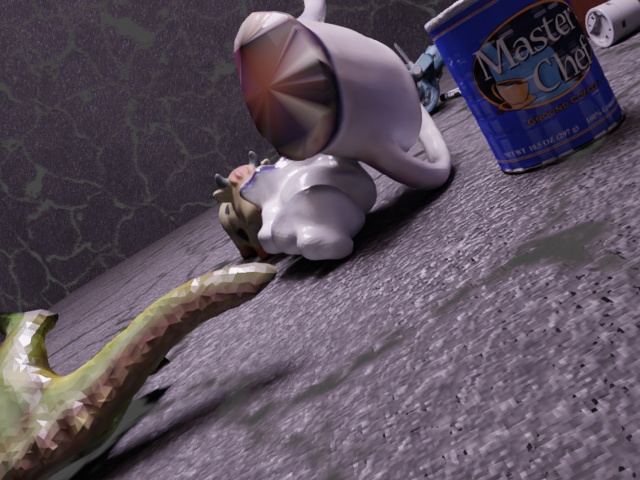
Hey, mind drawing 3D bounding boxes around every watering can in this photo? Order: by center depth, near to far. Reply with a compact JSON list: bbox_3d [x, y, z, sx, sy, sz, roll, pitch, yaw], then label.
[{"bbox_3d":[0.005,-0.186,0.544,0.225,0.353,0.102,-7,-33,-46],"label":"watering can"}]

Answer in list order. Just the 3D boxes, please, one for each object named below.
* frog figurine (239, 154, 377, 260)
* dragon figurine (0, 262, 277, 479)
[{"bbox_3d":[0.002,-0.027,0.535,0.138,0.120,0.162,-25,45,-15],"label":"frog figurine"},{"bbox_3d":[-0.210,0.157,0.323,0.406,0.120,0.249,-28,29,27],"label":"dragon figurine"}]
